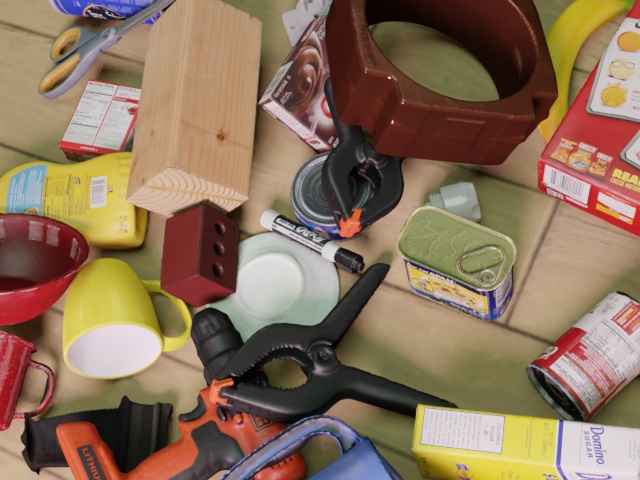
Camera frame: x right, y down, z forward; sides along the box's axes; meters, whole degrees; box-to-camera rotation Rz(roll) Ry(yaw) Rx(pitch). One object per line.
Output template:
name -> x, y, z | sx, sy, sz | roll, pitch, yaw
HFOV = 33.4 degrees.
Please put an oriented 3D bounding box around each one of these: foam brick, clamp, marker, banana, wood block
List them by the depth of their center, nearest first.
clamp -> 0.009, 0.115, 0.926 | 0.209, 0.036, 0.165 | -19, 61, -24
clamp -> 0.056, -0.076, 1.006 | 0.120, 0.039, 0.171 | 9, 62, -5
marker -> -0.007, 0.001, 1.011 | 0.121, 0.020, 0.020 | 27, 71, 32
foam brick -> -0.114, 0.015, 1.012 | 0.051, 0.052, 0.078 | -19, 57, 32
wood block -> -0.122, -0.131, 1.057 | 0.090, 0.090, 0.206 | -29, 49, 47
banana -> 0.251, -0.183, 1.058 | 0.070, 0.037, 0.197 | 27, 72, 23

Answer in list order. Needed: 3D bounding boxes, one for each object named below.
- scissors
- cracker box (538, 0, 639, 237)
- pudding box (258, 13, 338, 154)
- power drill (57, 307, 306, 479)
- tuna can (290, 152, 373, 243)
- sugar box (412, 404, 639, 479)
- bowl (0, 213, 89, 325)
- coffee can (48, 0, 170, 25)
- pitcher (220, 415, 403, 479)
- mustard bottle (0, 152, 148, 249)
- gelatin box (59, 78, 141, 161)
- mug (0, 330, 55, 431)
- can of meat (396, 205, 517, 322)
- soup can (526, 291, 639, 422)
scissors -> -0.230, -0.225, 1.142 | 0.202, 0.016, 0.096 | -35, 46, 21
cracker box -> 0.323, -0.107, 0.988 | 0.164, 0.072, 0.213 | 27, 71, 21
pudding box -> 0.004, -0.154, 1.065 | 0.090, 0.039, 0.113 | 38, 73, -19
power drill -> -0.127, 0.161, 0.926 | 0.187, 0.057, 0.184 | -22, 62, -17
tuna can -> 0.015, -0.043, 1.036 | 0.086, 0.033, 0.086 | -5, 63, 9
sugar box -> 0.167, 0.174, 0.865 | 0.176, 0.093, 0.048 | 6, 66, 15
bowl -> -0.294, 0.032, 0.980 | 0.162, 0.055, 0.162 | 4, 26, -2
coffee can -> -0.216, -0.290, 1.166 | 0.140, 0.103, 0.102 | 10, 66, 16
pitcher -> -0.030, 0.263, 0.841 | 0.243, 0.145, 0.149 | -31, 33, -2
mustard bottle -> -0.271, -0.033, 1.073 | 0.192, 0.058, 0.096 | -5, 69, 8
gelatin box -> -0.223, -0.123, 1.125 | 0.073, 0.030, 0.089 | 11, 66, 17
mug -> -0.306, 0.131, 0.988 | 0.117, 0.093, 0.081 | 16, 70, -14
can of meat -> 0.124, 0.024, 0.953 | 0.102, 0.084, 0.057 | 23, 70, 21
soup can -> 0.235, 0.100, 0.903 | 0.102, 0.068, 0.069 | -40, 63, -10
